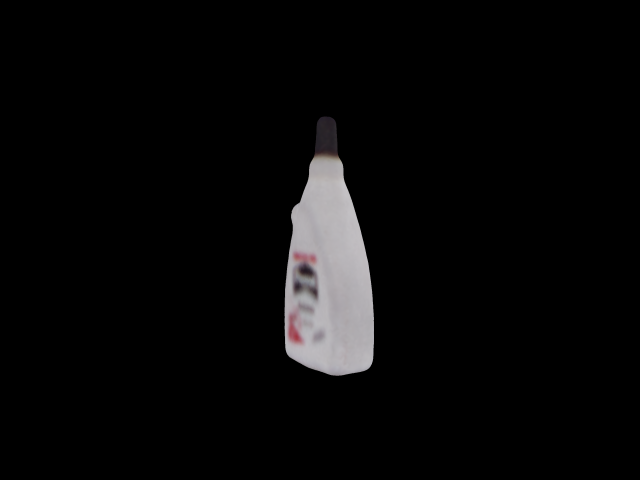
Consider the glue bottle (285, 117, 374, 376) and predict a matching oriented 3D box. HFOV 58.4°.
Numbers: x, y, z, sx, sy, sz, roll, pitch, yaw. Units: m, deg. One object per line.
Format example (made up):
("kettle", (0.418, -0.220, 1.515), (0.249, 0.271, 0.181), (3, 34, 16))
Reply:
("glue bottle", (0.004, 0.001, 0.400), (0.037, 0.173, 0.078), (-1, 2, -34))
